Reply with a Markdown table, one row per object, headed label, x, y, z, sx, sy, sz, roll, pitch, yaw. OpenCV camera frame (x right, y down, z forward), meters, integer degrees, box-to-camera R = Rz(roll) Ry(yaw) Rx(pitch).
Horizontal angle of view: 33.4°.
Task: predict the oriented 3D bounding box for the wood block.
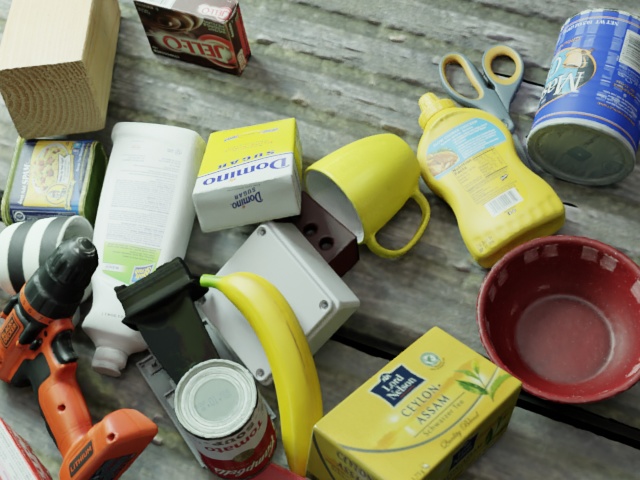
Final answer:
| label | x | y | z | sx | sy | sz | roll | pitch | yaw |
| --- | --- | --- | --- | --- | --- | --- | --- | --- | --- |
| wood block | -0.270 | -0.209 | 1.120 | 0.091 | 0.090 | 0.206 | -7 | 45 | 3 |

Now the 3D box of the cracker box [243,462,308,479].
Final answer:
| label | x | y | z | sx | sy | sz | roll | pitch | yaw |
| --- | --- | --- | --- | --- | --- | --- | --- | --- | --- |
| cracker box | 0.004 | 0.295 | 0.860 | 0.214 | 0.072 | 0.164 | 21 | 65 | 18 |

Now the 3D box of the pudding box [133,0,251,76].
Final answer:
| label | x | y | z | sx | sy | sz | roll | pitch | yaw |
| --- | --- | --- | --- | --- | --- | --- | --- | --- | --- |
| pudding box | -0.135 | -0.228 | 1.143 | 0.114 | 0.090 | 0.039 | 19 | 64 | 17 |

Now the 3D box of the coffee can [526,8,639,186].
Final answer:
| label | x | y | z | sx | sy | sz | roll | pitch | yaw |
| --- | --- | --- | --- | --- | --- | --- | --- | --- | --- |
| coffee can | 0.268 | -0.139 | 1.038 | 0.103 | 0.103 | 0.140 | 15 | 65 | 14 |

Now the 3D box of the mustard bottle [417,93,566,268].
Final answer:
| label | x | y | z | sx | sy | sz | roll | pitch | yaw |
| --- | --- | --- | --- | --- | --- | --- | --- | --- | --- |
| mustard bottle | 0.150 | -0.071 | 1.042 | 0.096 | 0.058 | 0.192 | -31 | 63 | 1 |

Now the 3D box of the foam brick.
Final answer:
| label | x | y | z | sx | sy | sz | roll | pitch | yaw |
| --- | --- | --- | --- | --- | --- | --- | --- | --- | --- |
| foam brick | -0.007 | 0.001 | 1.027 | 0.053 | 0.051 | 0.078 | -43 | 65 | -15 |

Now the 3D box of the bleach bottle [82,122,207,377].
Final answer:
| label | x | y | z | sx | sy | sz | roll | pitch | yaw |
| --- | --- | --- | --- | --- | --- | --- | --- | --- | --- |
| bleach bottle | -0.183 | 0.009 | 1.040 | 0.103 | 0.068 | 0.250 | 6 | 66 | 12 |

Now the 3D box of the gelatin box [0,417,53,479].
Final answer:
| label | x | y | z | sx | sy | sz | roll | pitch | yaw |
| --- | --- | --- | --- | --- | --- | --- | --- | --- | --- |
| gelatin box | -0.260 | 0.206 | 0.938 | 0.030 | 0.073 | 0.089 | -36 | 64 | -12 |

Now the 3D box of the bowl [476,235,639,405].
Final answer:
| label | x | y | z | sx | sy | sz | roll | pitch | yaw |
| --- | --- | --- | --- | --- | --- | --- | --- | --- | --- |
| bowl | 0.220 | 0.078 | 0.956 | 0.162 | 0.055 | 0.162 | -3 | 62 | 5 |

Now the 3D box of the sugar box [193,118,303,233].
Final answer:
| label | x | y | z | sx | sy | sz | roll | pitch | yaw |
| --- | --- | --- | --- | --- | --- | --- | --- | --- | --- |
| sugar box | -0.065 | -0.066 | 1.018 | 0.093 | 0.048 | 0.176 | -11 | 20 | 4 |

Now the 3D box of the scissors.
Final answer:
| label | x | y | z | sx | sy | sz | roll | pitch | yaw |
| --- | --- | --- | --- | --- | --- | --- | --- | --- | --- |
| scissors | 0.200 | -0.129 | 1.091 | 0.096 | 0.016 | 0.202 | -32 | 63 | -10 |

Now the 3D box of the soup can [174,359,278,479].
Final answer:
| label | x | y | z | sx | sy | sz | roll | pitch | yaw |
| --- | --- | --- | --- | --- | --- | --- | --- | --- | --- |
| soup can | -0.074 | 0.145 | 0.856 | 0.068 | 0.102 | 0.068 | -3 | 60 | 5 |

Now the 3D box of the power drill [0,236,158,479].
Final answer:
| label | x | y | z | sx | sy | sz | roll | pitch | yaw |
| --- | --- | --- | --- | --- | --- | --- | --- | --- | --- |
| power drill | -0.216 | 0.114 | 0.942 | 0.057 | 0.185 | 0.188 | -5 | 53 | -46 |

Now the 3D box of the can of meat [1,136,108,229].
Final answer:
| label | x | y | z | sx | sy | sz | roll | pitch | yaw |
| --- | --- | --- | --- | --- | --- | --- | --- | --- | --- |
| can of meat | -0.268 | -0.055 | 1.087 | 0.084 | 0.057 | 0.102 | 2 | 62 | 6 |

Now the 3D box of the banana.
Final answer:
| label | x | y | z | sx | sy | sz | roll | pitch | yaw |
| --- | --- | --- | --- | --- | --- | --- | --- | --- | --- |
| banana | -0.036 | 0.104 | 0.916 | 0.037 | 0.070 | 0.198 | -14 | 75 | -46 |
